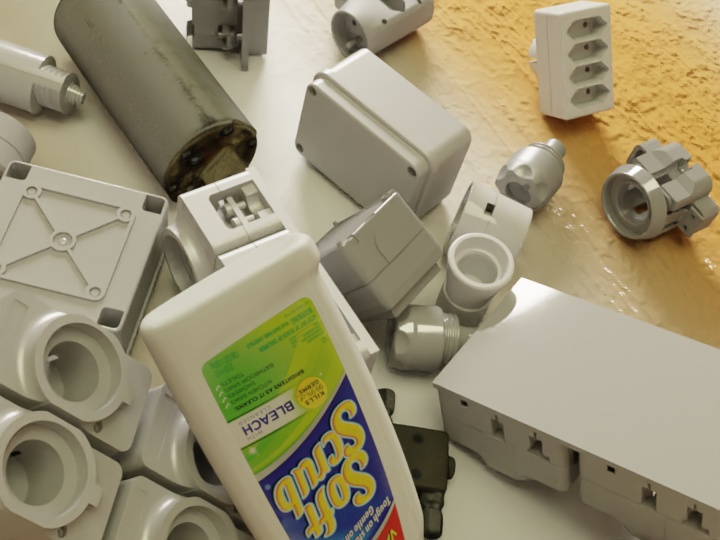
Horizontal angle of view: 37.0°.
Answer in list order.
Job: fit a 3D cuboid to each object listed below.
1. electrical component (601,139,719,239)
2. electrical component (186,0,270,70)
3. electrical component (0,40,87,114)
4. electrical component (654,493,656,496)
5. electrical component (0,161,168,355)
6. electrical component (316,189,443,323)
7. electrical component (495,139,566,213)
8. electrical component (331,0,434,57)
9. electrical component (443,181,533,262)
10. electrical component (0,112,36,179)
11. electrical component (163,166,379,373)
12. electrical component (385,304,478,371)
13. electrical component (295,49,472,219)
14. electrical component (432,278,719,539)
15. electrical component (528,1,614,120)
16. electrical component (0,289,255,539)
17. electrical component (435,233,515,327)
[{"bbox_3d":[0.218,-0.056,0.799,0.057,0.058,0.078,-23,63,-27],"label":"electrical component"},{"bbox_3d":[-0.100,-0.222,0.809,0.063,0.121,0.078,-1,56,-8],"label":"electrical component"},{"bbox_3d":[-0.236,-0.135,0.771,0.081,0.043,0.043,18,55,1],"label":"electrical component"},{"bbox_3d":[0.251,0.145,0.670,0.138,0.052,0.073,6,55,-6],"label":"electrical component"},{"bbox_3d":[-0.187,-0.003,0.681,0.109,0.056,0.108,14,55,-2],"label":"electrical component"},{"bbox_3d":[0.000,0.000,0.704,0.061,0.096,0.061,51,58,-10],"label":"electrical component"},{"bbox_3d":[0.132,-0.074,0.802,0.043,0.043,0.062,34,55,12],"label":"electrical component"},{"bbox_3d":[0.006,-0.215,0.873,0.077,0.043,0.079,-36,70,-29],"label":"electrical component"},{"bbox_3d":[0.090,-0.028,0.756,0.047,0.055,0.055,22,55,0],"label":"electrical component"},{"bbox_3d":[-0.288,-0.102,0.732,0.138,0.052,0.073,15,55,-1],"label":"electrical component"},{"bbox_3d":[-0.061,0.025,0.667,0.062,0.089,0.150,-23,63,-24],"label":"electrical component"},{"bbox_3d":[0.049,0.045,0.704,0.062,0.043,0.043,4,55,-10],"label":"electrical component"},{"bbox_3d":[0.014,-0.092,0.770,0.113,0.078,0.057,41,55,17],"label":"electrical component"},{"bbox_3d":[0.153,0.087,0.650,0.186,0.060,0.105,22,51,32],"label":"electrical component"},{"bbox_3d":[0.161,-0.170,0.861,0.047,0.083,0.076,-16,22,-21],"label":"electrical component"},{"bbox_3d":[-0.130,0.103,0.554,0.186,0.060,0.105,39,46,-33],"label":"electrical component"},{"bbox_3d":[0.073,0.011,0.718,0.044,0.065,0.044,5,56,-8],"label":"electrical component"}]
